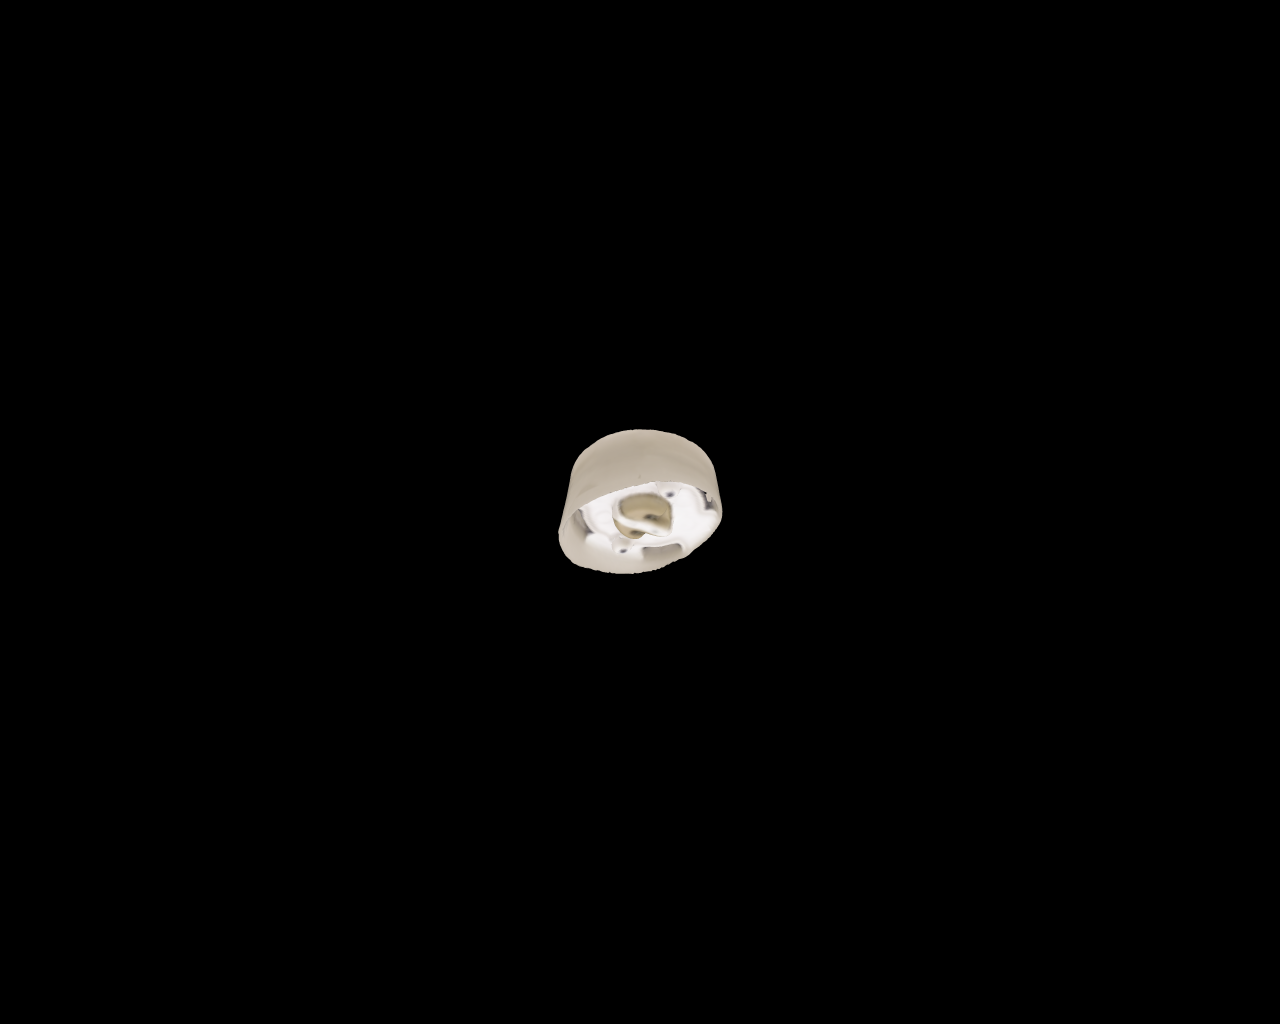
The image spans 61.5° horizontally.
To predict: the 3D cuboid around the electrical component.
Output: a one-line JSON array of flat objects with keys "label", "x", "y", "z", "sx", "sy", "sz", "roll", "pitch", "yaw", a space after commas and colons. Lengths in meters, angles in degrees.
[{"label": "electrical component", "x": 0.001, "y": -0.003, "z": 0.650, "sx": 0.099, "sy": 0.064, "sz": 0.099, "roll": 0, "pitch": -40, "yaw": 0}]
